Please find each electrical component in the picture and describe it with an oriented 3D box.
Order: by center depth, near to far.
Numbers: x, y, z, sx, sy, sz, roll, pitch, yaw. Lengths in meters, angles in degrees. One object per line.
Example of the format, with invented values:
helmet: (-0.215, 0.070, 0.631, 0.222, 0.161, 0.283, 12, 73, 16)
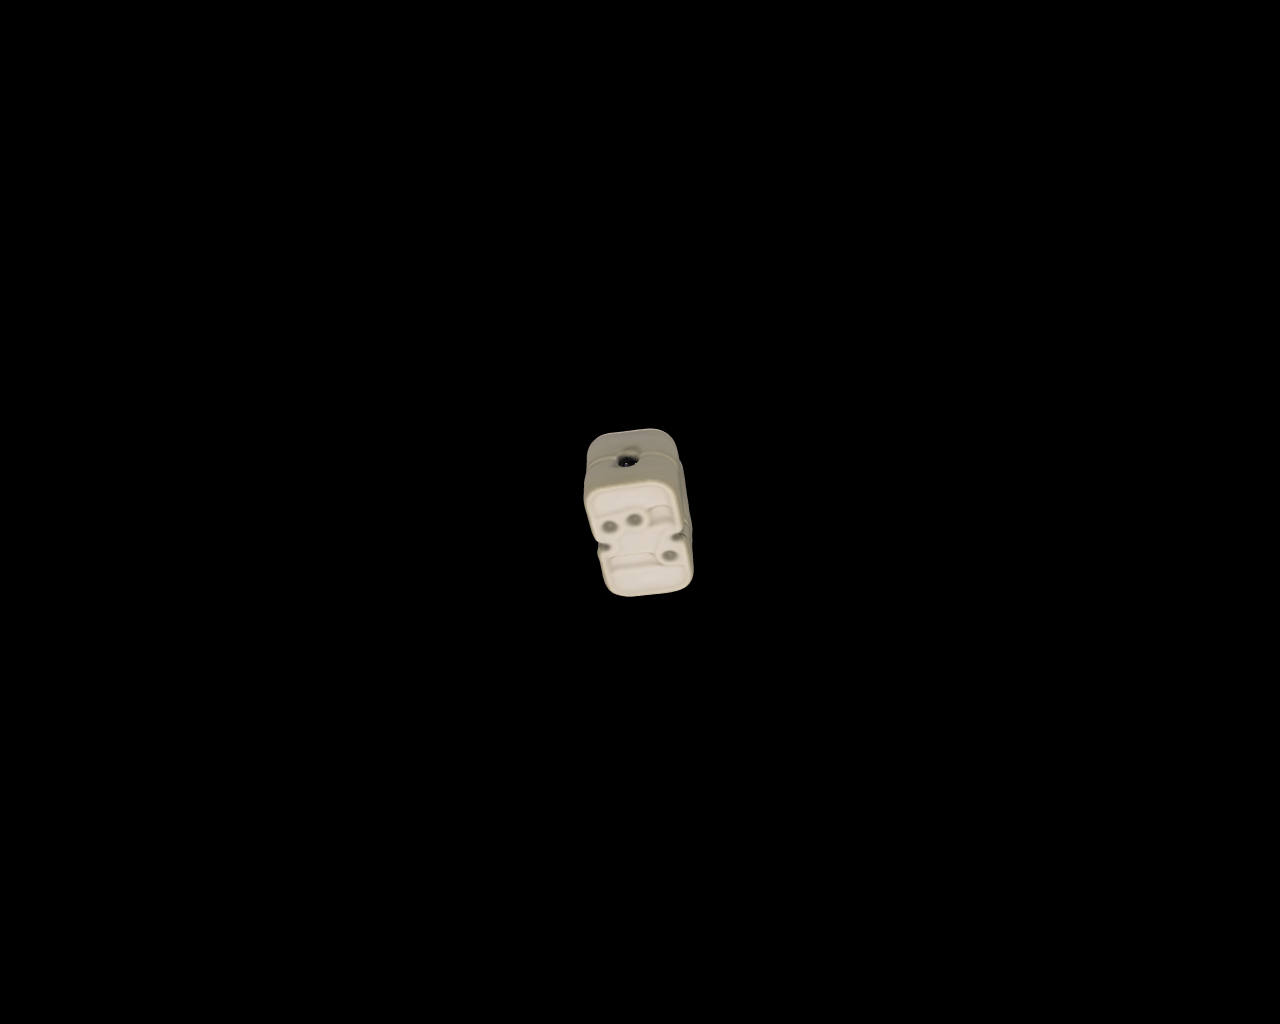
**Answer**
electrical component: (0.001, -0.003, 0.650, 0.054, 0.095, 0.059, -7, 43, 7)
